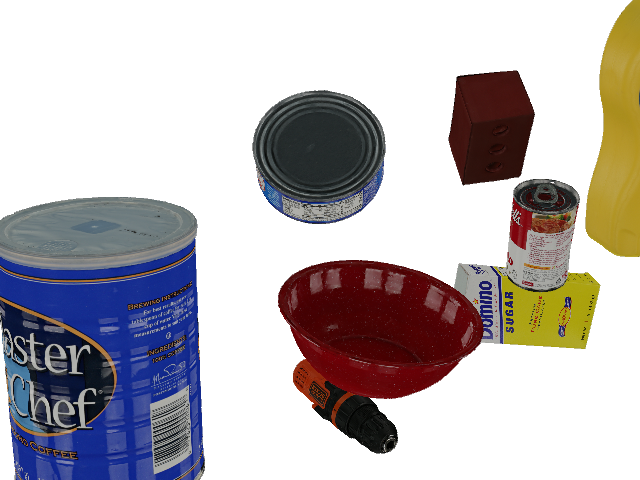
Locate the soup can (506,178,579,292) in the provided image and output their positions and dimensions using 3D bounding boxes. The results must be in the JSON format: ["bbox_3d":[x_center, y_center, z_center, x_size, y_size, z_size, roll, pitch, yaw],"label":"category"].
[{"bbox_3d":[0.234,-0.005,1.129,0.068,0.102,0.068,-1,34,0],"label":"soup can"}]

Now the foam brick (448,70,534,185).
[{"bbox_3d":[0.138,-0.092,0.871,0.053,0.051,0.078,-8,-37,-5],"label":"foam brick"}]

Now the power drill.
[{"bbox_3d":[0.051,0.133,1.248,0.057,0.188,0.185,13,13,-41],"label":"power drill"}]

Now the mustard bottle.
[{"bbox_3d":[0.208,-0.088,0.621,0.096,0.192,0.058,-12,29,-16],"label":"mustard bottle"}]

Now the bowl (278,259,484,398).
[{"bbox_3d":[0.044,0.076,0.840,0.162,0.055,0.162,6,26,-3],"label":"bowl"}]

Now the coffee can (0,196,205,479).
[{"bbox_3d":[-0.113,0.058,0.557,0.103,0.140,0.103,0,18,0],"label":"coffee can"}]

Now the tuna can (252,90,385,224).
[{"bbox_3d":[0.000,-0.054,0.698,0.086,0.086,0.034,0,-29,2],"label":"tuna can"}]

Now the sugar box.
[{"bbox_3d":[0.254,0.083,1.339,0.176,0.093,0.048,3,19,-13],"label":"sugar box"}]
